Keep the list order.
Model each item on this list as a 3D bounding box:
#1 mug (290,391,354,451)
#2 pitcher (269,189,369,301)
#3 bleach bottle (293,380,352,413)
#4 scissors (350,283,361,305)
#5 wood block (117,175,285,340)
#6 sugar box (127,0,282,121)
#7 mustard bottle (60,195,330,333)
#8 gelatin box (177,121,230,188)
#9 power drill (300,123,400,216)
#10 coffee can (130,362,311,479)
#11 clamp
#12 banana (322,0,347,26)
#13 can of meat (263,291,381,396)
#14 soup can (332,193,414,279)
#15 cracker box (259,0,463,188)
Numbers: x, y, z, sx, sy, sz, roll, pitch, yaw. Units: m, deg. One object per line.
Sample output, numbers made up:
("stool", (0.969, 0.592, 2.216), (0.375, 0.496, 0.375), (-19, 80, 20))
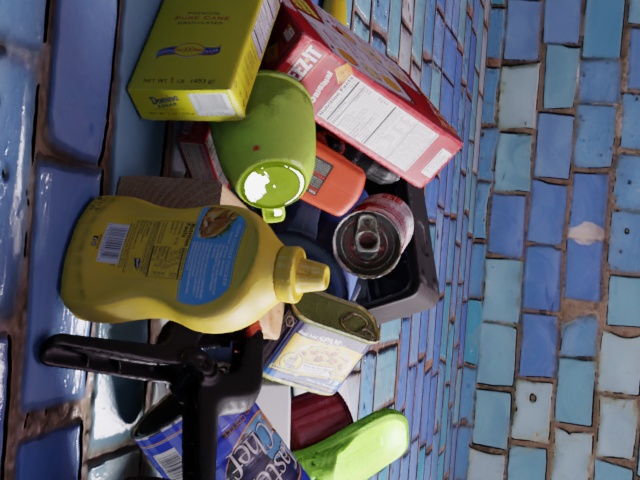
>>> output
("mug", (-0.025, 0.225, 1.246), (0.081, 0.117, 0.093), (-15, 80, -35))
("pitcher", (-0.008, 0.001, 1.179), (0.145, 0.149, 0.242), (58, 23, -13))
("bleach bottle", (-0.002, 0.169, 1.374), (0.102, 0.068, 0.251), (-61, 149, -57))
("scissors", (-0.006, 0.118, 1.224), (0.202, 0.016, 0.096), (-50, -170, 43))
("wood block", (-0.099, 0.020, 0.928), (0.206, 0.091, 0.090), (48, 48, -69))
("sugar box", (-0.090, -0.180, 0.901), (0.048, 0.093, 0.176), (68, 30, -55))
("mustard bottle", (-0.087, 0.019, 0.778), (0.058, 0.192, 0.096), (69, 30, -56))
("gelatin box", (-0.102, -0.093, 1.001), (0.089, 0.030, 0.073), (74, 26, -53))
("power drill", (0.005, -0.087, 1.068), (0.057, 0.184, 0.187), (-61, -171, 18))
("coffee can", (-0.079, 0.191, 0.910), (0.140, 0.103, 0.102), (56, 26, -9))
("clamp", (-0.108, 0.100, 0.819), (0.036, 0.164, 0.209), (-47, 180, 29))
("banana", (0.014, -0.232, 1.377), (0.069, 0.037, 0.198), (-99, -170, -75))
("can of meat", (-0.006, 0.100, 1.048), (0.084, 0.102, 0.057), (-56, -151, 25))
("soup can", (0.056, -0.006, 1.068), (0.102, 0.068, 0.068), (-45, 137, -72))
("cracker box", (0.019, -0.155, 1.028), (0.213, 0.072, 0.164), (29, 21, -34))
